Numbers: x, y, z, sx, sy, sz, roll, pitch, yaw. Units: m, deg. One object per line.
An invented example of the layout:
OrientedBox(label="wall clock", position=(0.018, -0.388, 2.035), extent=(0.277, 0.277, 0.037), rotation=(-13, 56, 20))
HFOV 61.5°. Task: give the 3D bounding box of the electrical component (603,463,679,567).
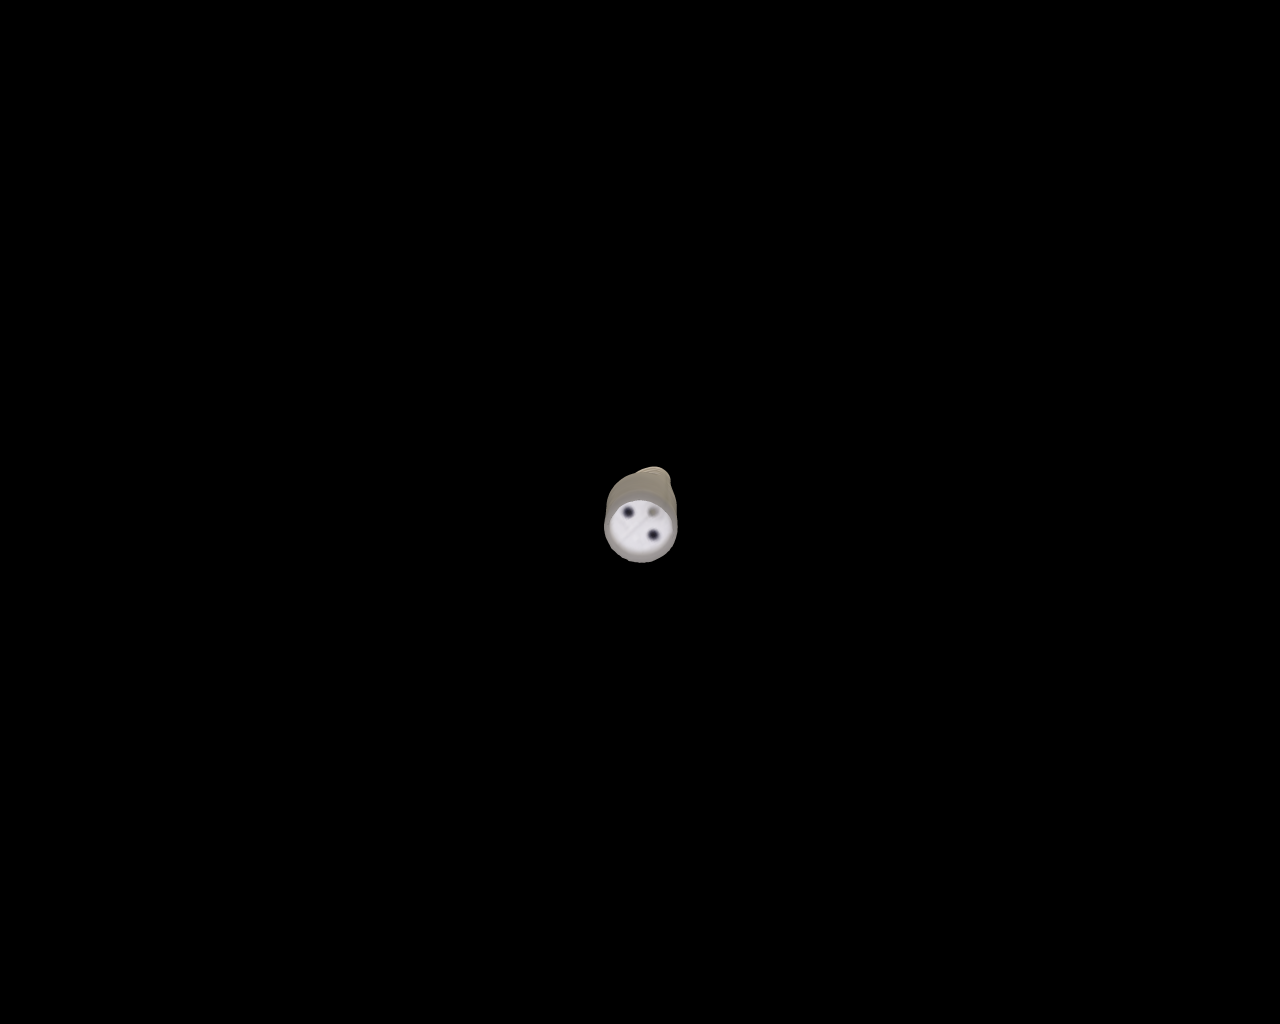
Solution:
OrientedBox(label="electrical component", position=(0.001, -0.003, 0.650), extent=(0.043, 0.043, 0.081), rotation=(0, 21, 0))
